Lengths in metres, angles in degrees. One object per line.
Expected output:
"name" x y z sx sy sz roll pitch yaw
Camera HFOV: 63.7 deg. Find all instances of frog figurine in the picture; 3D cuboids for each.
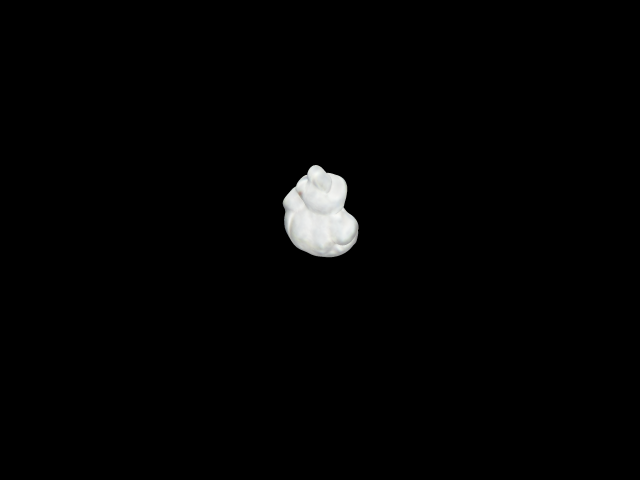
"frog figurine" 0.003 -0.043 0.850 0.138 0.124 0.157 41 -14 13
